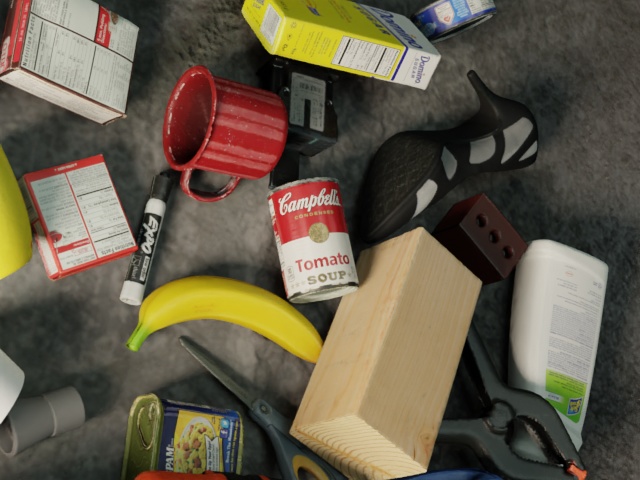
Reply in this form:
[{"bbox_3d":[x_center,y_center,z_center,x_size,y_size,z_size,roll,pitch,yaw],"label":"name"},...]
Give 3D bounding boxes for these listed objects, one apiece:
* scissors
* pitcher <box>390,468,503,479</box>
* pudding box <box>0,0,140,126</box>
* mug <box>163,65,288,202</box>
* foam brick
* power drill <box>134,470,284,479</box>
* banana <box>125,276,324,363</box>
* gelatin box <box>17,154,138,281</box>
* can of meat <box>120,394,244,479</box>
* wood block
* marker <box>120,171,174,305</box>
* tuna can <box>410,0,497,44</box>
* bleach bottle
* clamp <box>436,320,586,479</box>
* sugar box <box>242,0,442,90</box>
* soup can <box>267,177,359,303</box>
[{"bbox_3d":[-0.048,0.166,0.922,0.201,0.016,0.096,35,33,-21],"label":"scissors"},{"bbox_3d":[0.096,0.328,0.935,0.144,0.149,0.243,-2,82,-47],"label":"pitcher"},{"bbox_3d":[-0.208,-0.158,0.892,0.113,0.039,0.090,22,67,-43],"label":"pudding box"},{"bbox_3d":[-0.086,-0.088,0.945,0.081,0.093,0.117,10,104,-34],"label":"mug"},{"bbox_3d":[0.163,0.001,1.091,0.078,0.051,0.053,48,59,-13],"label":"foam brick"},{"bbox_3d":[-0.080,0.273,0.835,0.184,0.057,0.188,14,92,-29],"label":"power drill"},{"bbox_3d":[-0.078,0.068,0.936,0.197,0.037,0.069,8,88,-31],"label":"banana"},{"bbox_3d":[-0.202,-0.019,0.884,0.073,0.030,0.089,-21,90,-35],"label":"gelatin box"},{"bbox_3d":[-0.112,0.183,0.874,0.083,0.058,0.102,15,71,-30],"label":"can of meat"},{"bbox_3d":[0.063,0.102,0.957,0.090,0.090,0.206,41,50,-23],"label":"wood block"},{"bbox_3d":[-0.148,-0.003,0.919,0.020,0.020,0.121,22,67,-26],"label":"marker"},{"bbox_3d":[0.140,-0.235,1.114,0.086,0.086,0.034,-25,93,-34],"label":"tuna can"},{"bbox_3d":[0.232,0.133,1.096,0.102,0.068,0.251,20,71,-22],"label":"bleach bottle"},{"bbox_3d":[0.157,0.177,1.022,0.210,0.036,0.164,41,68,2],"label":"clamp"},{"bbox_3d":[0.022,-0.199,1.029,0.175,0.048,0.093,5,35,-29],"label":"sugar box"},{"bbox_3d":[-0.006,0.001,0.972,0.068,0.069,0.102,-4,77,-32],"label":"soup can"}]
